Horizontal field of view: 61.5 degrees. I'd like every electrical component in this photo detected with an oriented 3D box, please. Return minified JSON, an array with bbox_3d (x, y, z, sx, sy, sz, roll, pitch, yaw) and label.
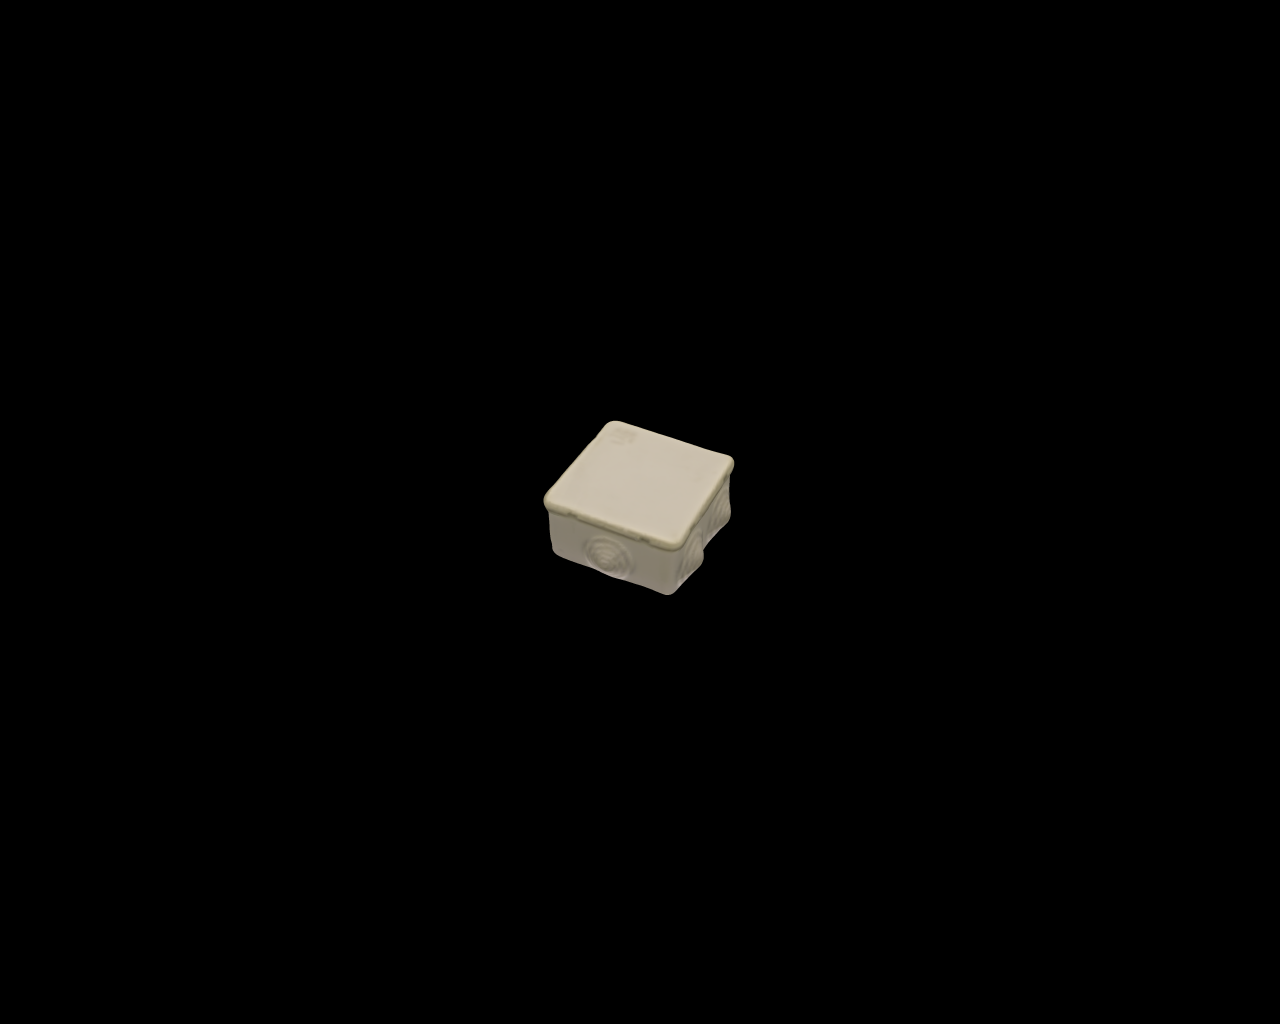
[{"bbox_3d":[0.001,-0.003,0.650,0.100,0.048,0.100,19,46,19],"label":"electrical component"}]
